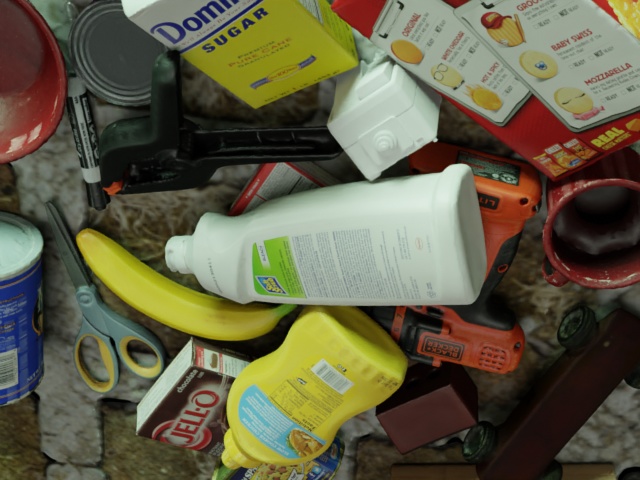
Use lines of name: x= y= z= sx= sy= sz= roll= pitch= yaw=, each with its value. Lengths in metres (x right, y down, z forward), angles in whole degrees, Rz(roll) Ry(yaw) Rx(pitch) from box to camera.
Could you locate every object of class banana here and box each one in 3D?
banana: x=-0.119 y=0.046 z=0.923 sx=0.197 sy=0.037 sz=0.070 roll=17 pitch=112 yaw=-2

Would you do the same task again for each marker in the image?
marker: x=-0.189 y=-0.078 z=0.866 sx=0.020 sy=0.020 sz=0.121 roll=-1 pitch=121 yaw=9

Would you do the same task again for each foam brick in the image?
foam brick: x=0.094 y=0.143 z=0.938 sx=0.078 sy=0.053 sz=0.051 roll=-27 pitch=114 yaw=21

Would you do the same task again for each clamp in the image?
clamp: x=-0.094 y=-0.071 z=0.809 sx=0.164 sy=0.036 sz=0.210 roll=19 pitch=155 yaw=-32

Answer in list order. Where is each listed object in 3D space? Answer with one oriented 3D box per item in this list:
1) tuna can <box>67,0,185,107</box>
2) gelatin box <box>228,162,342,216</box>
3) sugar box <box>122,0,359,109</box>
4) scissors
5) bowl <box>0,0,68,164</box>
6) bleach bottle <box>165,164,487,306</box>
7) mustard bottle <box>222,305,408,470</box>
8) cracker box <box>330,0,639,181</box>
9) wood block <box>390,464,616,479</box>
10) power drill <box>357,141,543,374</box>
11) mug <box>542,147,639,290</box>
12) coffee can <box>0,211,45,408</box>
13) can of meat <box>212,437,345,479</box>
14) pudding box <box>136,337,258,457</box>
tuna can: x=-0.145 y=-0.147 z=0.808 sx=0.086 sy=0.033 sz=0.086 roll=4 pitch=122 yaw=6
gelatin box: x=-0.018 y=-0.026 z=0.865 sx=0.089 sy=0.030 sz=0.073 roll=32 pitch=119 yaw=-10
sugar box: x=-0.050 y=-0.150 z=0.724 sx=0.093 sy=0.176 sz=0.048 roll=-21 pitch=72 yaw=20
scissors: x=-0.187 y=0.056 z=0.950 sx=0.096 sy=0.016 sz=0.202 roll=4 pitch=122 yaw=4
bowl: x=-0.263 y=-0.140 z=0.817 sx=0.162 sy=0.055 sz=0.162 roll=4 pitch=122 yaw=6
bleach bottle: x=-0.005 y=0.001 z=0.813 sx=0.251 sy=0.068 sz=0.102 roll=-2 pitch=119 yaw=23
mustard bottle: x=-0.021 y=0.134 z=0.889 sx=0.096 sy=0.058 sz=0.192 roll=39 pitch=119 yaw=-9
cracker box: x=0.138 y=-0.146 z=0.706 sx=0.213 sy=0.072 sz=0.164 roll=35 pitch=153 yaw=-13
wood block: x=0.168 y=0.268 z=0.981 sx=0.206 sy=0.090 sz=0.090 roll=-2 pitch=120 yaw=10
power drill: x=0.090 y=0.015 z=0.860 sx=0.184 sy=0.057 sz=0.188 roll=13 pitch=124 yaw=3
mug: x=0.207 y=-0.014 z=0.807 sx=0.093 sy=0.081 sz=0.117 roll=27 pitch=121 yaw=-8
coffee can: x=-0.289 y=0.060 z=0.915 sx=0.103 sy=0.102 sz=0.140 roll=10 pitch=122 yaw=2
can of meat: x=-0.038 y=0.206 z=0.995 sx=0.084 sy=0.057 sz=0.102 roll=33 pitch=120 yaw=-13
pudding box: x=-0.102 y=0.144 z=0.960 sx=0.089 sy=0.039 sz=0.114 roll=20 pitch=126 yaw=-26
